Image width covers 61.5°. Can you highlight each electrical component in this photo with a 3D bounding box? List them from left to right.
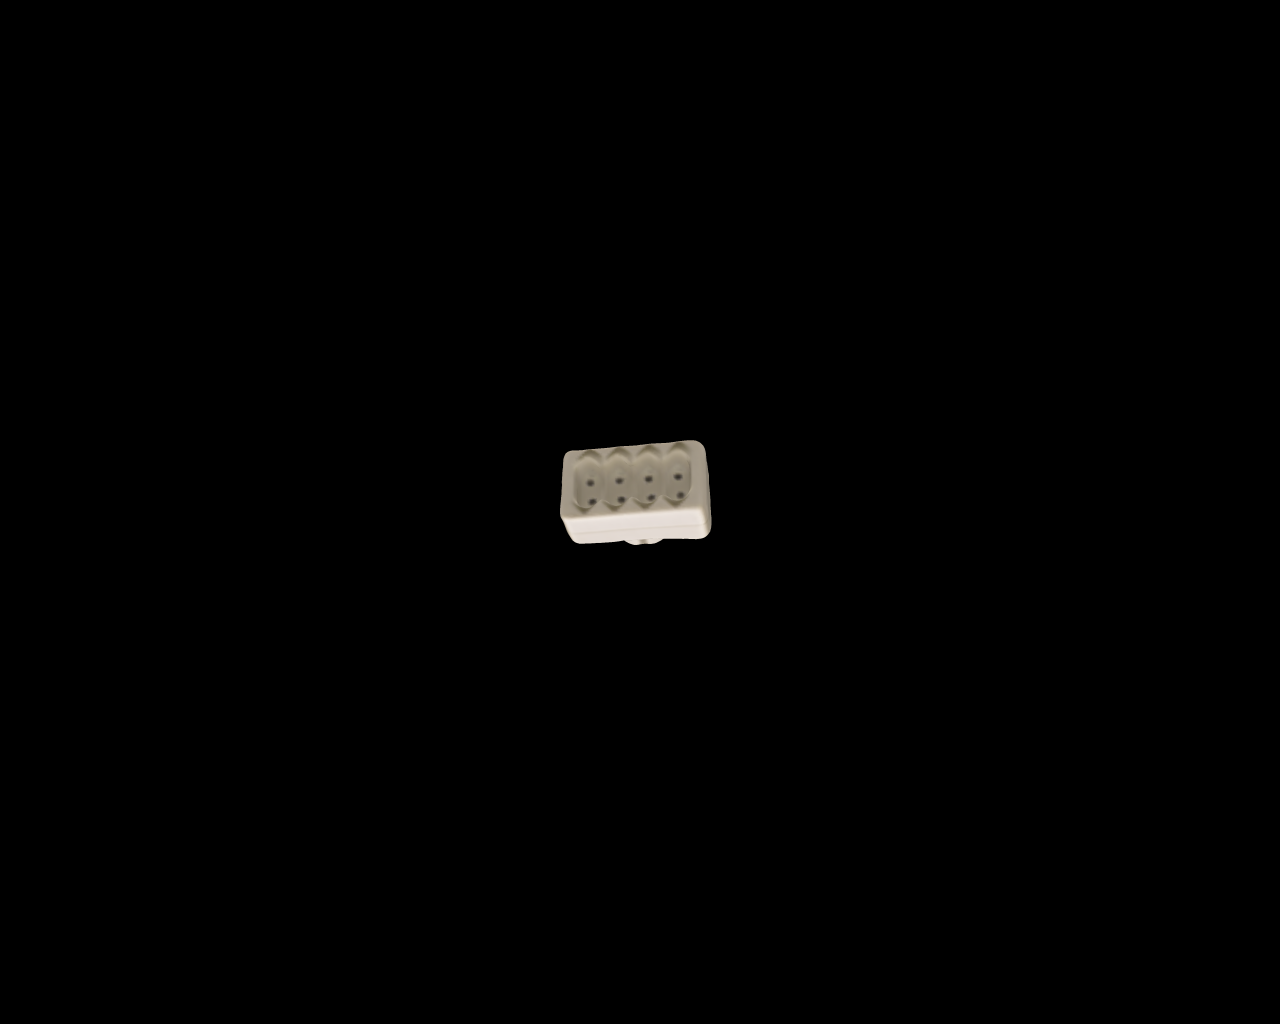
[{"bbox_3d":[0.001,-0.003,0.650,0.083,0.047,0.075,-4,-28,7],"label":"electrical component"}]
